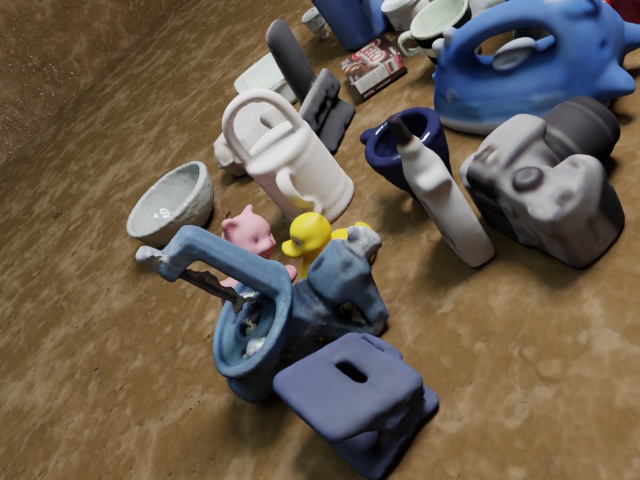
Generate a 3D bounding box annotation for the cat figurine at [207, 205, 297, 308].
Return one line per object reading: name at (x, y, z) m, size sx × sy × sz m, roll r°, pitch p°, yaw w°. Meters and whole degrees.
cat figurine at (-0.094, 0.024, 0.699) m, size 0.067 × 0.118 × 0.128 m, roll 11°, pitch 59°, yaw 49°

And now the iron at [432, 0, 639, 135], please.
iron at (0.210, -0.203, 0.639) m, size 0.257 × 0.142 × 0.119 m, roll 0°, pitch 51°, yaw 44°

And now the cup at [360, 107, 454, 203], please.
cup at (0.102, -0.090, 0.658) m, size 0.092 × 0.095 × 0.117 m, roll -51°, pitch 36°, yaw -15°

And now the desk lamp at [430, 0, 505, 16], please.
desk lamp at (0.174, -0.405, 0.837) m, size 0.202 × 0.214 × 0.118 m, roll -1°, pitch 51°, yaw 43°

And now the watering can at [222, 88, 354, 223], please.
watering can at (-0.050, -0.112, 0.741) m, size 0.101 × 0.195 × 0.172 m, roll -43°, pitch 34°, yaw -3°

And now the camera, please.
camera at (0.214, -0.070, 0.523) m, size 0.137 × 0.101 × 0.142 m, roll -43°, pitch 34°, yaw -3°

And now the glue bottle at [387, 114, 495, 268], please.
glue bottle at (0.108, -0.050, 0.538) m, size 0.037 × 0.174 × 0.078 m, roll -36°, pitch 35°, yaw 7°

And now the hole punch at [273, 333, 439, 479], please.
hole punch at (0.028, 0.127, 0.490) m, size 0.101 × 0.091 × 0.108 m, roll -49°, pitch 35°, yaw -12°

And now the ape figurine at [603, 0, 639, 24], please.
ape figurine at (0.340, -0.270, 0.634) m, size 0.076 × 0.092 × 0.077 m, roll -47°, pitch 35°, yaw -10°

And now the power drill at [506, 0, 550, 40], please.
power drill at (0.240, -0.340, 0.705) m, size 0.075 × 0.209 × 0.230 m, roll -13°, pitch 43°, yaw 34°

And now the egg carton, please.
egg carton at (-0.115, -0.179, 0.990) m, size 0.107 × 0.070 × 0.150 m, roll 0°, pitch 51°, yaw 44°

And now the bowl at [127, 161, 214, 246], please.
bowl at (-0.234, -0.048, 0.952) m, size 0.167 × 0.075 × 0.167 m, roll -25°, pitch 37°, yaw 21°

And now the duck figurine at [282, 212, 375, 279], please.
duck figurine at (0.006, 0.002, 0.656) m, size 0.104 × 0.086 × 0.077 m, roll -28°, pitch 36°, yaw 18°

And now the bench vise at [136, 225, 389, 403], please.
bench vise at (-0.051, 0.038, 0.551) m, size 0.207 × 0.220 × 0.121 m, roll -47°, pitch 35°, yaw -9°

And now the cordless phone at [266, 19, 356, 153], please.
cordless phone at (-0.039, -0.223, 0.862) m, size 0.093 × 0.186 × 0.147 m, roll -12°, pitch 44°, yaw 35°
